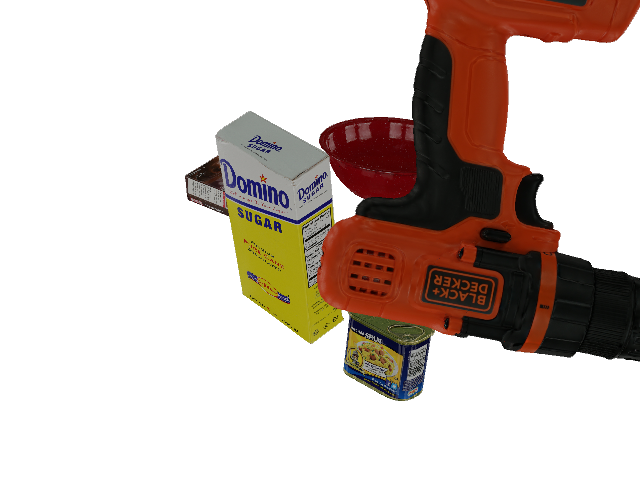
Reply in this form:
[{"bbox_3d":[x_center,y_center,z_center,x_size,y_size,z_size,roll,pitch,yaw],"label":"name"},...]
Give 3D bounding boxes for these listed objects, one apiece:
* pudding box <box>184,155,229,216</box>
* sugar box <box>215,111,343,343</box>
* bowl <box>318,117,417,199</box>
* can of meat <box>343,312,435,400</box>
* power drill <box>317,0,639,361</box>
[{"bbox_3d":[-0.095,-0.072,1.296,0.090,0.039,0.113,21,39,28],"label":"pudding box"},{"bbox_3d":[-0.031,-0.008,0.857,0.048,0.176,0.093,-37,49,-27],"label":"sugar box"},{"bbox_3d":[0.077,-0.083,1.179,0.162,0.055,0.162,3,27,-2],"label":"bowl"},{"bbox_3d":[0.076,0.125,1.218,0.102,0.084,0.057,26,32,36],"label":"can of meat"},{"bbox_3d":[0.102,-0.039,0.515,0.184,0.188,0.057,10,3,-3],"label":"power drill"}]
